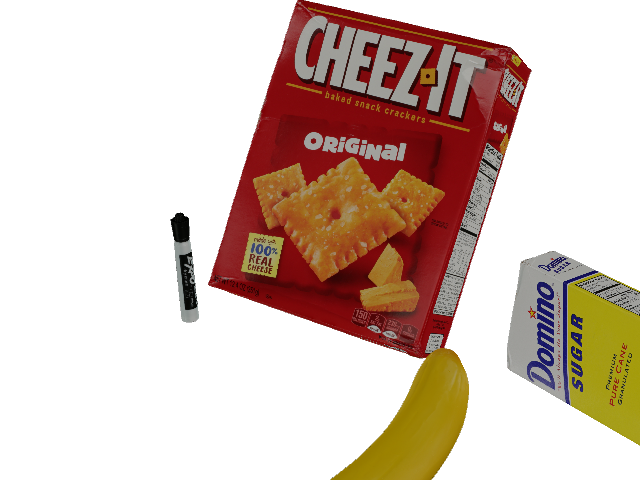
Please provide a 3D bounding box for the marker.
[{"bbox_3d":[-0.141,0.028,1.109,0.020,0.121,0.020,-2,25,1],"label":"marker"}]

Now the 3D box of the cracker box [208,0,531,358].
[{"bbox_3d":[0.033,-0.044,0.742,0.164,0.214,0.072,18,1,22],"label":"cracker box"}]

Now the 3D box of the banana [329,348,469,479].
[{"bbox_3d":[0.033,0.119,0.589,0.070,0.037,0.197,19,41,41],"label":"banana"}]

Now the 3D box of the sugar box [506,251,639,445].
[{"bbox_3d":[0.210,0.082,0.740,0.048,0.093,0.176,-16,30,-39],"label":"sugar box"}]
